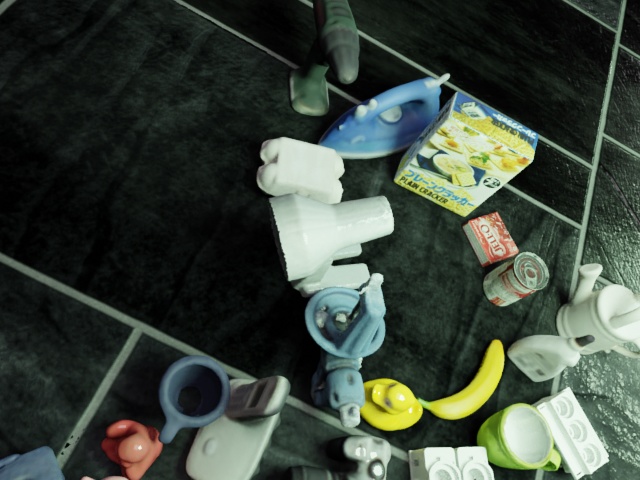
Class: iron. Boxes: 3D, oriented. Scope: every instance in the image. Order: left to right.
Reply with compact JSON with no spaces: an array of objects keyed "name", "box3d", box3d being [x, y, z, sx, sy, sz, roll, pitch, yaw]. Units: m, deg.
[{"name":"iron","box3d":[0.119,-0.232,1.042,0.259,0.141,0.118,-24,77,-27]}]

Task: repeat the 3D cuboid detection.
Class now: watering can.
[{"name":"watering can","box3d":[0.506,0.124,0.992,0.173,0.194,0.101,37,60,-1]}]

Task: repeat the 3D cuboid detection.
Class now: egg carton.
[{"name":"egg carton","box3d":[-0.032,-0.113,0.975,0.150,0.069,0.107,10,64,-15]}]

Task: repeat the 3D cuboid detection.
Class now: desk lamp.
[{"name":"desk lamp","box3d":[0.008,0.003,0.855,0.204,0.213,0.118,-8,70,-23]}]

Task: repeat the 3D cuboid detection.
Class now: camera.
[{"name":"camera","box3d":[0.022,0.333,0.777,0.137,0.100,0.143,16,63,-12]}]

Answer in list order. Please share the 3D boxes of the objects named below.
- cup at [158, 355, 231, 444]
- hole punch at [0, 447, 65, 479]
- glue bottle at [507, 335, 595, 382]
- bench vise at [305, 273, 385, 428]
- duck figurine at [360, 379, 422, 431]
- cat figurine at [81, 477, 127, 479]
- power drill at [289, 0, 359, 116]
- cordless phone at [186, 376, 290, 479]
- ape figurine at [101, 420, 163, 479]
[{"name":"cup","box3d":[-0.177,0.219,0.760,0.092,0.095,0.118,32,60,-4]},{"name":"hole punch","box3d":[-0.353,0.301,0.662,0.109,0.091,0.101,-22,76,-27]},{"name":"glue bottle","box3d":[0.384,0.182,0.933,0.078,0.173,0.037,46,60,4]},{"name":"bench vise","box3d":[0.054,0.144,0.805,0.122,0.219,0.207,-13,72,-24]},{"name":"duck figurine","box3d":[0.112,0.243,0.859,0.105,0.086,0.077,21,62,-10]},{"name":"cat figurine","box3d":[-0.237,0.334,0.673,0.067,0.117,0.127,-17,74,-25]},{"name":"power drill","box3d":[0.010,-0.315,1.002,0.076,0.208,0.229,2,66,-18]},{"name":"cordless phone","box3d":[-0.097,0.241,0.727,0.094,0.185,0.148,25,61,-7]},{"name":"ape figurine","box3d":[-0.236,0.263,0.721,0.076,0.092,0.078,-2,68,-20]}]
